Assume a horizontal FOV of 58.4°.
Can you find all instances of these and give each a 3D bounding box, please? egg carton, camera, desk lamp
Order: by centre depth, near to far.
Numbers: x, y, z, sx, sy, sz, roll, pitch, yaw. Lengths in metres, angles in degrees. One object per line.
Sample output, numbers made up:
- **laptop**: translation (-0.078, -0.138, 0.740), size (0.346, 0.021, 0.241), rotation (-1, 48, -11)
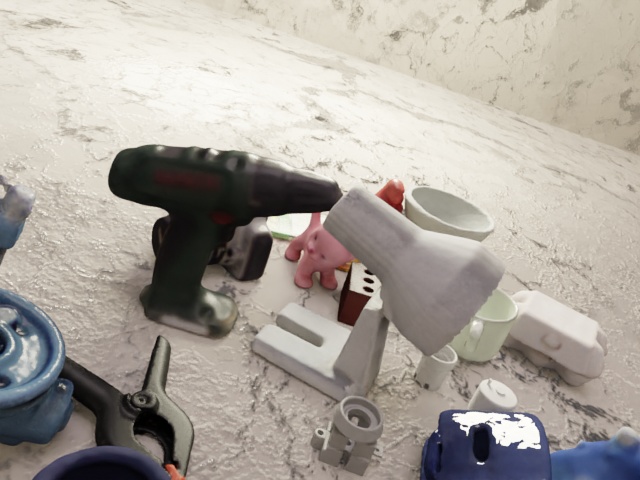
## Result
- **desk lamp**: translation (0.057, 0.062, 0.591), size (0.203, 0.213, 0.118), rotation (26, 28, 12)
- **camera**: translation (-0.146, -0.020, 0.735), size (0.137, 0.101, 0.142), rotation (-6, 36, -40)
- **egg carton**: translation (0.319, 0.132, 0.793), size (0.150, 0.069, 0.107), rotation (29, 28, 19)

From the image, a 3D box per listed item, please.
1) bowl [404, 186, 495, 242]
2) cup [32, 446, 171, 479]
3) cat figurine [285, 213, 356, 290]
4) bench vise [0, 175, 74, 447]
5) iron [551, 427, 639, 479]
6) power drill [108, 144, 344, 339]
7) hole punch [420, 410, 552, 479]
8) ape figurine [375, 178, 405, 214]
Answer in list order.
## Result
- **bowl**: translation (0.219, -0.028, 1.019), size (0.167, 0.075, 0.167), rotation (15, 27, -8)
- **cup**: translation (-0.126, 0.196, 0.352), size (0.118, 0.095, 0.091), rotation (18, 27, -3)
- **cat figurine**: translation (0.007, 0.003, 0.775), size (0.067, 0.118, 0.127), rotation (7, 29, -23)
- **bench vise**: translation (-0.269, 0.057, 0.379), size (0.208, 0.220, 0.121), rotation (0, 33, -33)
- **iron**: translation (0.309, 0.248, 0.491), size (0.119, 0.141, 0.257), rotation (-6, 36, -40)
- **power drill**: translation (-0.111, -0.003, 0.607), size (0.229, 0.208, 0.075), rotation (17, 27, -5)
- **hole punch**: translation (0.147, 0.204, 0.522), size (0.101, 0.091, 0.109), rotation (21, 27, 4)
- **ape figurine**: translation (0.119, -0.064, 1.002), size (0.078, 0.092, 0.076), rotation (-2, 34, -36)
